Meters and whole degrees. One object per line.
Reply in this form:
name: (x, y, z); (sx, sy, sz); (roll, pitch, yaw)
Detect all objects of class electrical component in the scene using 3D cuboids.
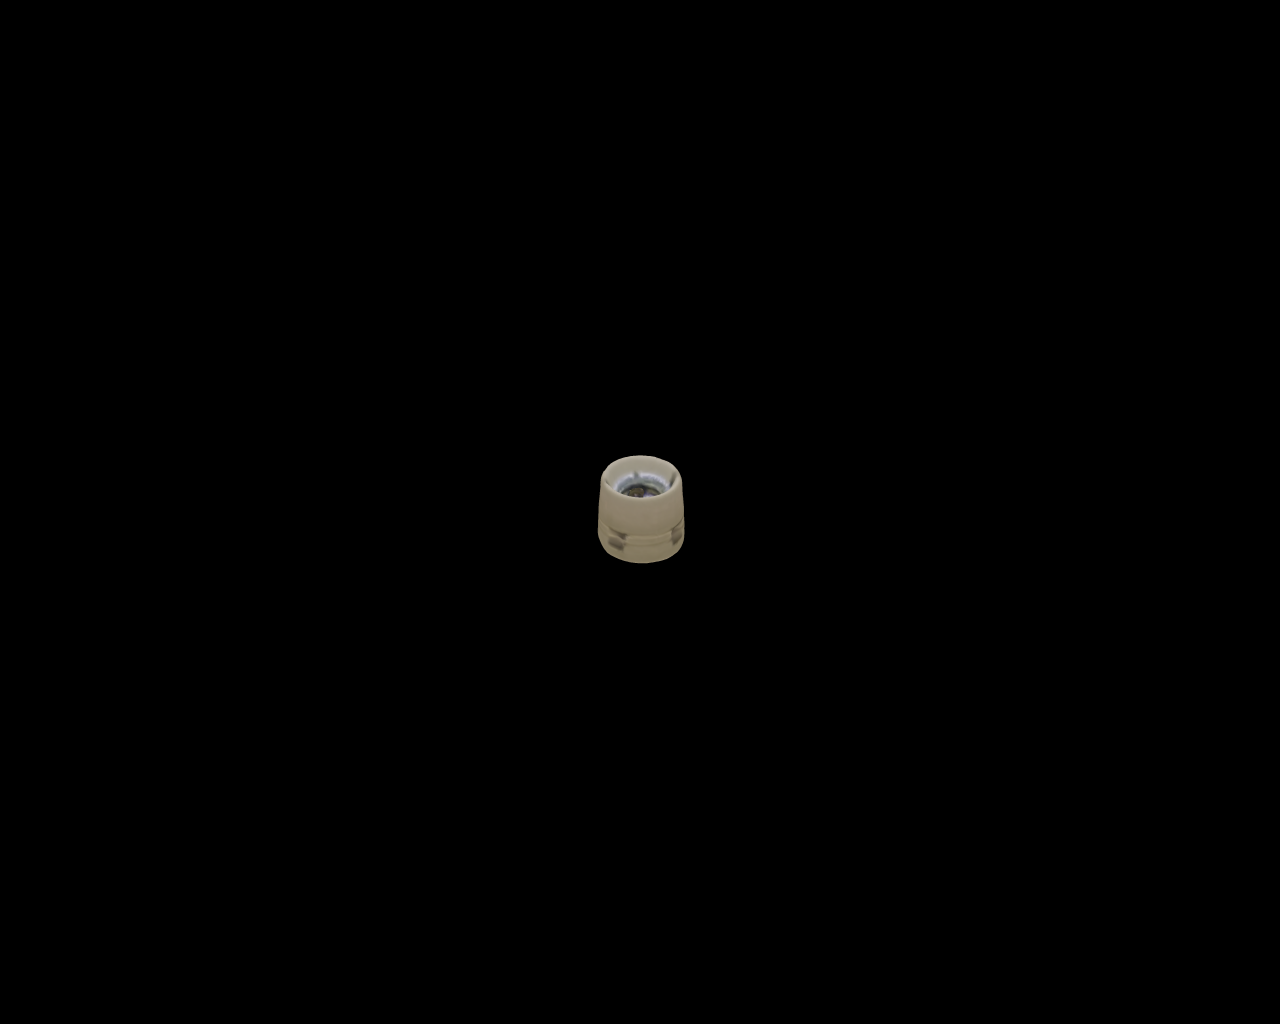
electrical component: (0.001, -0.003, 0.650); (0.055, 0.047, 0.055); (0, 36, 0)
